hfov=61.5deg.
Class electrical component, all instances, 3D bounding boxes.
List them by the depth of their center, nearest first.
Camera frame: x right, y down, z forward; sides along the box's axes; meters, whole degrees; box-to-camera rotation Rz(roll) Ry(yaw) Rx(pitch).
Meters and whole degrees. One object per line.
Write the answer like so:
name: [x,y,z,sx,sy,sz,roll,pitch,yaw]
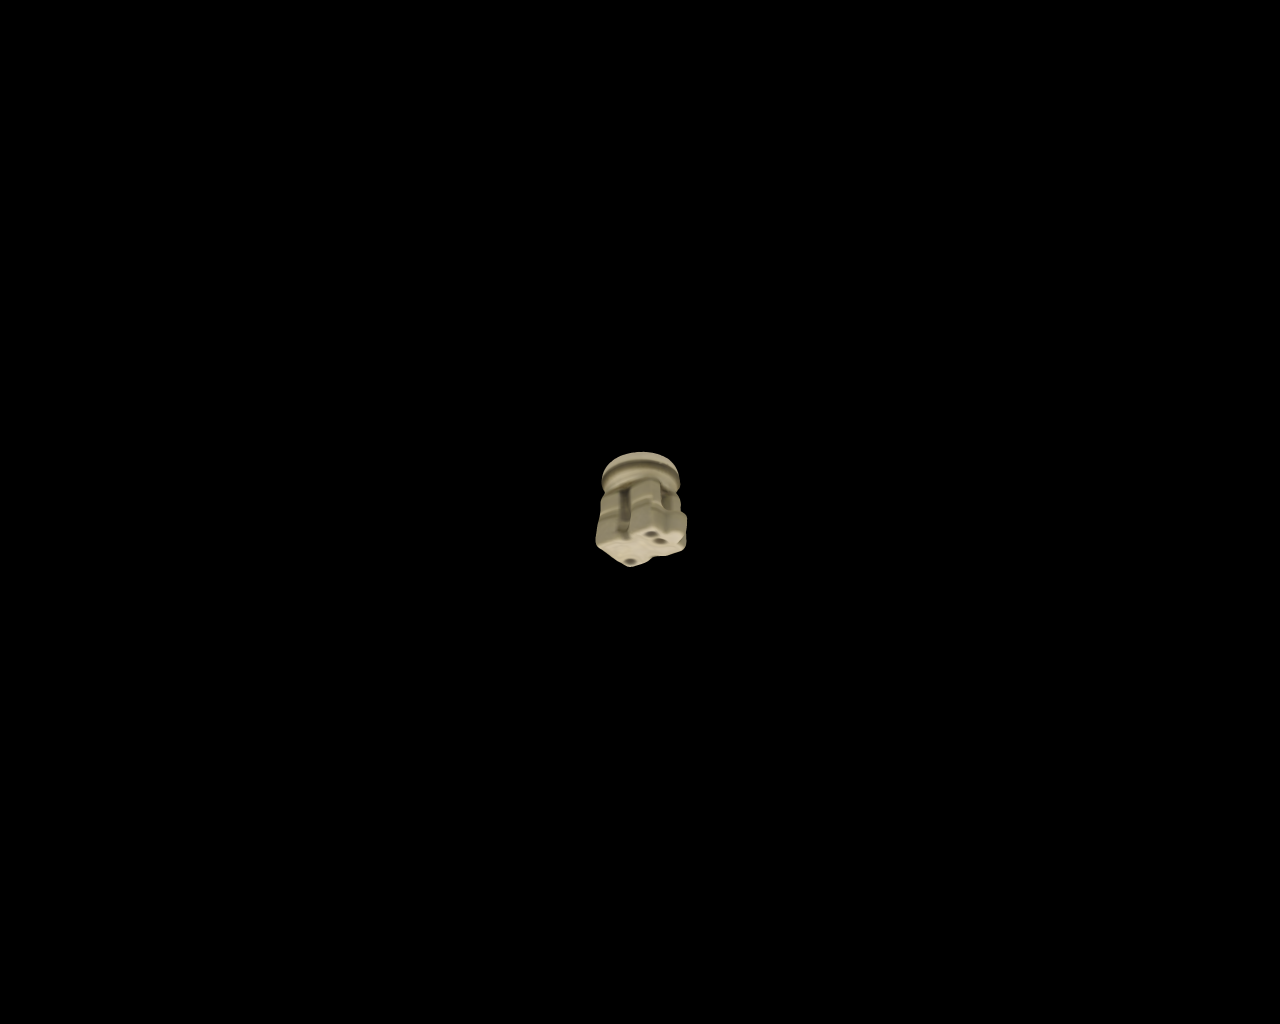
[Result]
electrical component: [0.001,-0.003,0.650,0.066,0.055,0.048,-19,-36,29]
